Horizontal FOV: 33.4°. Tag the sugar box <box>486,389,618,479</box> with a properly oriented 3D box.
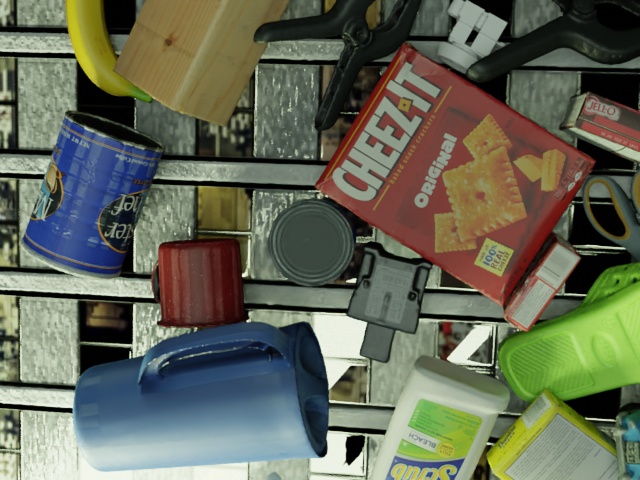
[{"bbox_3d":[0.259,0.233,1.040,0.176,0.048,0.093,37,102,-14],"label":"sugar box"}]

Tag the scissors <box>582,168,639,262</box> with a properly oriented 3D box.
[{"bbox_3d":[0.331,0.012,1.029,0.096,0.016,0.202,-36,92,13],"label":"scissors"}]

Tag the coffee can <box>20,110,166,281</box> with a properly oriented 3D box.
[{"bbox_3d":[-0.224,-0.044,1.052,0.103,0.102,0.140,22,100,4],"label":"coffee can"}]

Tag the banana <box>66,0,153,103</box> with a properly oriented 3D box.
[{"bbox_3d":[-0.218,-0.228,1.061,0.069,0.037,0.198,-12,98,-7],"label":"banana"}]

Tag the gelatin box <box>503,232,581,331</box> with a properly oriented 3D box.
[{"bbox_3d":[0.209,0.039,1.021,0.030,0.073,0.089,34,102,2],"label":"gelatin box"}]

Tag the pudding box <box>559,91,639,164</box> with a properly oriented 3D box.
[{"bbox_3d":[0.271,-0.102,0.972,0.090,0.113,0.039,23,95,3],"label":"pudding box"}]

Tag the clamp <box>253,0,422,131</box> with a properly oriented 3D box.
[{"bbox_3d":[0.033,-0.186,1.018,0.171,0.039,0.120,-30,122,-5],"label":"clamp"}]

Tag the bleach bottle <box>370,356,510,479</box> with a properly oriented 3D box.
[{"bbox_3d":[0.101,0.248,1.072,0.102,0.068,0.251,19,102,7],"label":"bleach bottle"}]

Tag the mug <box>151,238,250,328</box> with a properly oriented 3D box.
[{"bbox_3d":[-0.127,0.041,1.067,0.117,0.093,0.081,0,94,44],"label":"mug"}]

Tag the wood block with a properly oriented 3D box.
[{"bbox_3d":[-0.096,-0.224,1.002,0.091,0.090,0.206,35,102,28],"label":"wood block"}]

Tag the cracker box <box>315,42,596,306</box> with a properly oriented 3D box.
[{"bbox_3d":[0.128,-0.064,1.018,0.214,0.072,0.164,32,100,3],"label":"cracker box"}]

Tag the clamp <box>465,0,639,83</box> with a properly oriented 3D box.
[{"bbox_3d":[0.231,-0.202,0.980,0.210,0.036,0.164,13,74,-2],"label":"clamp"}]

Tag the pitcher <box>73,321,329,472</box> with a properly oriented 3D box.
[{"bbox_3d":[-0.118,0.155,1.051,0.243,0.145,0.149,-10,93,12],"label":"pitcher"}]

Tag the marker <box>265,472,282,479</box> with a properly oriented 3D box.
[{"bbox_3d":[-0.011,0.287,1.095,0.121,0.020,0.020,41,102,19],"label":"marker"}]

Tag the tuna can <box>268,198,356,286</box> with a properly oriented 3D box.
[{"bbox_3d":[-0.007,0.001,1.064,0.086,0.033,0.086,1,98,8],"label":"tuna can"}]
